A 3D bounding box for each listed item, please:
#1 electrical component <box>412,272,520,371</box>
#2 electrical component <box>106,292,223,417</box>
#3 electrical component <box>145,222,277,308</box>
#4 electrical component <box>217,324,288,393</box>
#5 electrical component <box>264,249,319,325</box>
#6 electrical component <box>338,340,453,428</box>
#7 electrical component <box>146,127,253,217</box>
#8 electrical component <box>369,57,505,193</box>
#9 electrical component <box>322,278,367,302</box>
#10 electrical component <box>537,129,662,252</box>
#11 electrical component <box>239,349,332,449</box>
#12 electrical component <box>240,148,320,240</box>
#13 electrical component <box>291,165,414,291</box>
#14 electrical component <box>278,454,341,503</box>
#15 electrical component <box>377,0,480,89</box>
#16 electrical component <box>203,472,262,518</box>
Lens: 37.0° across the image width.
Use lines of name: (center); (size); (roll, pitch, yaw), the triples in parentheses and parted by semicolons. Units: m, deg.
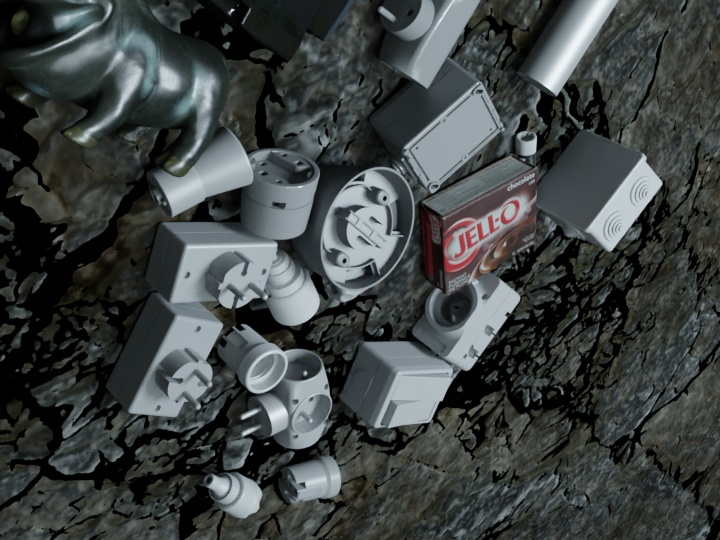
electrical component: (0.098, 0.041, 1.014); (0.089, 0.050, 0.056); (-54, 142, 2)
electrical component: (-0.133, 0.072, 0.785); (0.047, 0.076, 0.083); (15, 107, -49)
electrical component: (-0.096, 0.002, 0.770); (0.083, 0.076, 0.047); (-3, 120, -44)
electrical component: (-0.086, 0.069, 0.854); (0.040, 0.046, 0.040); (-26, 134, -30)
electrical component: (-0.059, 0.009, 0.840); (0.040, 0.040, 0.078); (-39, 139, -16)
electrical component: (0.041, 0.106, 0.997); (0.096, 0.061, 0.061); (3, 116, -46)
electrical component: (-0.112, -0.064, 0.733); (0.065, 0.044, 0.044); (-30, 136, -19)
electrical component: (0.054, -0.113, 0.850); (0.096, 0.061, 0.061); (-42, 141, -2)
electrical component: (0.000, 0.000, 0.898); (0.061, 0.035, 0.035); (-31, 136, -29)
electrical component: (0.223, -0.074, 1.015); (0.048, 0.100, 0.099); (38, 89, -39)
electrical component: (-0.068, 0.116, 0.910); (0.079, 0.044, 0.077); (-23, 133, -32)
electrical component: (-0.060, -0.055, 0.781); (0.055, 0.055, 0.047); (-17, 133, -36)
electrical component: (-0.004, -0.034, 0.834); (0.099, 0.064, 0.099); (-10, 108, -33)
electrical component: (-0.047, 0.194, 0.994); (0.046, 0.040, 0.040); (-7, 123, -35)
electrical component: (0.041, -0.184, 0.792); (0.079, 0.043, 0.077); (23, 101, -50)
electrical component: (-0.113, 0.191, 0.929); (0.035, 0.035, 0.061); (-50, 139, -3)
